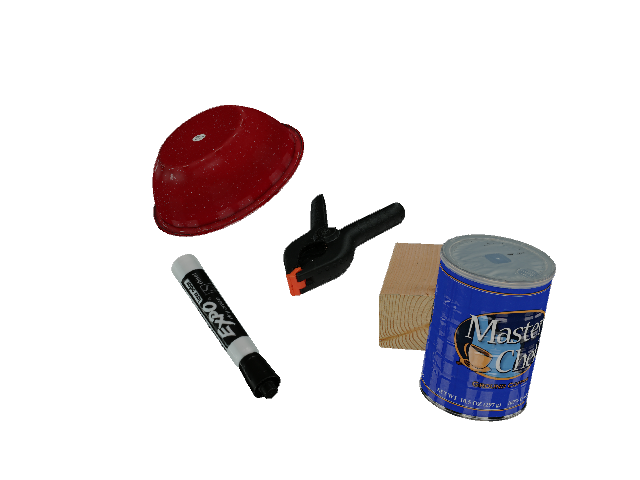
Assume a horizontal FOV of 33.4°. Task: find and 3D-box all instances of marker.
[{"bbox_3d":[-0.060,0.054,0.674,0.020,0.020,0.121,0,39,-41],"label":"marker"}]

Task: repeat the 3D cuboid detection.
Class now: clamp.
[{"bbox_3d":[0.020,0.001,1.197,0.120,0.039,0.171,-3,36,28],"label":"clamp"}]

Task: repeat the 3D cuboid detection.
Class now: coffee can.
[{"bbox_3d":[0.151,0.078,0.975,0.103,0.140,0.103,6,23,-3],"label":"coffee can"}]

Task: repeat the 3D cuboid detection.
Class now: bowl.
[{"bbox_3d":[-0.099,-0.078,0.999,0.162,0.055,0.162,-21,35,15],"label":"bowl"}]

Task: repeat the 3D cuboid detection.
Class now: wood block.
[{"bbox_3d":[0.147,0.082,1.637,0.091,0.090,0.206,3,22,10],"label":"wood block"}]
